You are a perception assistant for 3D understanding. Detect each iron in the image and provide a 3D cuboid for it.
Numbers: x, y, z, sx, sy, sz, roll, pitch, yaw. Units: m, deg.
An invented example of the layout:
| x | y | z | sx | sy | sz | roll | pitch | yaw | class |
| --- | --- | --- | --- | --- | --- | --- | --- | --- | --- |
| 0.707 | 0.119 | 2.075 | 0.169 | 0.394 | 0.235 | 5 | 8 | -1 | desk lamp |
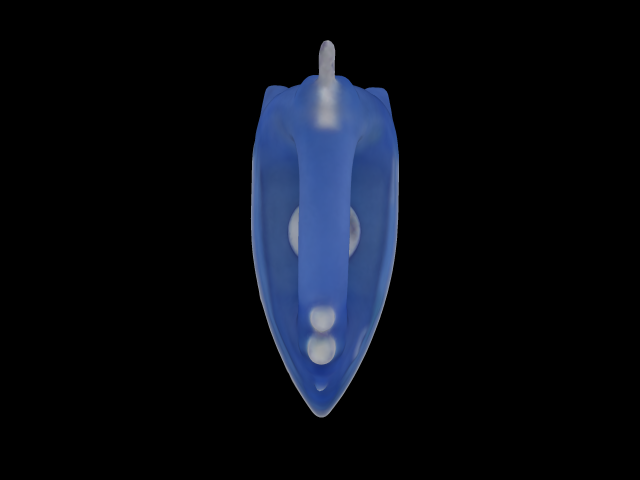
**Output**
| x | y | z | sx | sy | sz | roll | pitch | yaw | class |
| --- | --- | --- | --- | --- | --- | --- | --- | --- | --- |
| 0.004 | 0.001 | 0.400 | 0.118 | 0.141 | 0.258 | 0 | 82 | 0 | iron |
